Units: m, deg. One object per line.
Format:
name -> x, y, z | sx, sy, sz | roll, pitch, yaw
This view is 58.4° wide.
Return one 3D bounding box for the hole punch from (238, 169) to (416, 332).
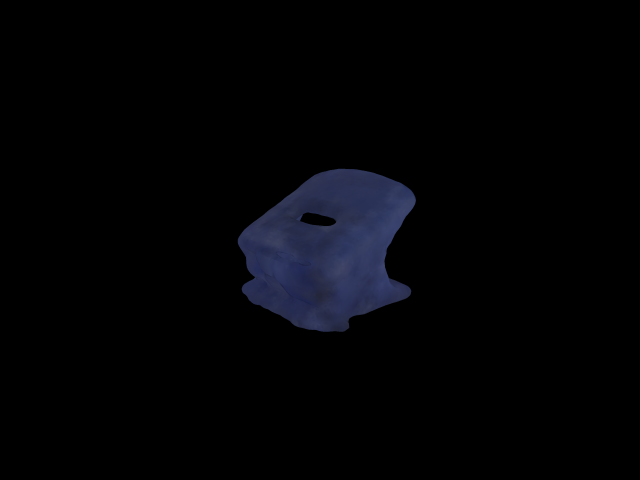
hole punch -> 0.004, 0.001, 0.400 | 0.101, 0.091, 0.108 | -14, 21, -40
